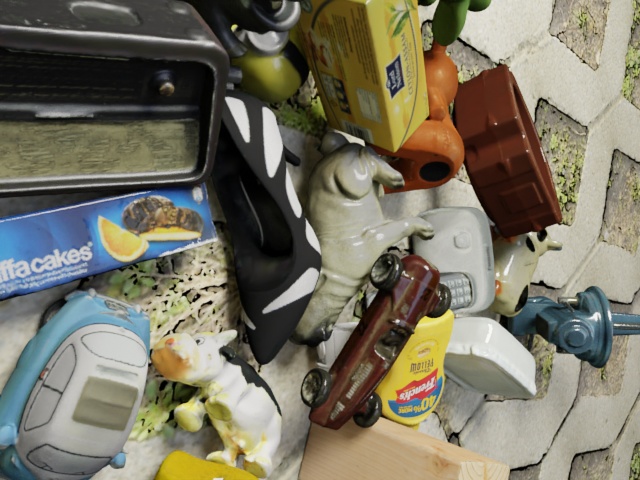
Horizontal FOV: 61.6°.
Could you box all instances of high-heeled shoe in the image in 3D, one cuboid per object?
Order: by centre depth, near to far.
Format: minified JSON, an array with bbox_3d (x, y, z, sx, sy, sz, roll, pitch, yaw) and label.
[{"bbox_3d":[-0.069,-0.012,0.502,0.145,0.086,0.248,22,68,-53],"label":"high-heeled shoe"}]

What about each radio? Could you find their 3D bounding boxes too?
[{"bbox_3d":[-0.184,-0.103,0.382,0.229,0.073,0.131,-9,139,-35],"label":"radio"}]

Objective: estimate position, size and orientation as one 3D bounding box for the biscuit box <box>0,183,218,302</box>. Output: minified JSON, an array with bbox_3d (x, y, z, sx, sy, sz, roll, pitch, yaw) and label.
[{"bbox_3d":[-0.189,-0.003,0.439,0.202,0.063,0.059,-19,102,-38],"label":"biscuit box"}]

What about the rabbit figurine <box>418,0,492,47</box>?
[{"bbox_3d":[0.122,-0.297,0.603,0.121,0.170,0.159,-44,123,3],"label":"rabbit figurine"}]

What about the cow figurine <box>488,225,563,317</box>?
[{"bbox_3d":[0.310,0.028,0.845,0.127,0.086,0.195,38,66,-28],"label":"cow figurine"}]

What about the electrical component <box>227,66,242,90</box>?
[{"bbox_3d":[-0.121,-0.150,0.489,0.094,0.063,0.021,0,84,-23],"label":"electrical component"}]

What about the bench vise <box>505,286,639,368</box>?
[{"bbox_3d":[0.422,0.130,0.836,0.223,0.241,0.128,44,47,-79],"label":"bench vise"}]

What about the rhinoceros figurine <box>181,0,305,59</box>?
[{"bbox_3d":[-0.078,-0.220,0.448,0.073,0.191,0.112,-51,146,-28],"label":"rhinoceros figurine"}]

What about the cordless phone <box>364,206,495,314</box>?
[{"bbox_3d":[0.134,0.035,0.710,0.184,0.089,0.146,-12,100,-21],"label":"cordless phone"}]

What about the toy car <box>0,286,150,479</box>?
[{"bbox_3d":[-0.183,0.123,0.423,0.109,0.103,0.161,33,73,-37],"label":"toy car"}]

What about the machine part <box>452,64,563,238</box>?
[{"bbox_3d":[0.258,-0.119,0.748,0.200,0.087,0.201,49,36,-34],"label":"machine part"}]

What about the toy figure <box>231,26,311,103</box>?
[{"bbox_3d":[-0.021,-0.220,0.561,0.180,0.082,0.089,-53,122,-29],"label":"toy figure"}]

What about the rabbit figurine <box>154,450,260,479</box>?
[{"bbox_3d":[-0.097,0.298,0.496,0.162,0.122,0.173,12,108,-18],"label":"rabbit figurine"}]

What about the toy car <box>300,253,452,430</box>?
[{"bbox_3d":[0.059,0.108,0.546,0.089,0.053,0.202,33,89,-32],"label":"toy car"}]

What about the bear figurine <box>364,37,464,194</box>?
[{"bbox_3d":[0.114,-0.161,0.669,0.132,0.120,0.196,-2,61,0],"label":"bear figurine"}]

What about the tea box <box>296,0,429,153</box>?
[{"bbox_3d":[0.042,-0.177,0.516,0.068,0.098,0.169,-48,147,-20],"label":"tea box"}]

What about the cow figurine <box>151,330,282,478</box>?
[{"bbox_3d":[-0.091,0.140,0.517,0.167,0.068,0.098,66,27,-23],"label":"cow figurine"}]

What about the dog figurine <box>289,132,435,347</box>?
[{"bbox_3d":[0.001,-0.001,0.581,0.190,0.121,0.172,-38,89,-16],"label":"dog figurine"}]
